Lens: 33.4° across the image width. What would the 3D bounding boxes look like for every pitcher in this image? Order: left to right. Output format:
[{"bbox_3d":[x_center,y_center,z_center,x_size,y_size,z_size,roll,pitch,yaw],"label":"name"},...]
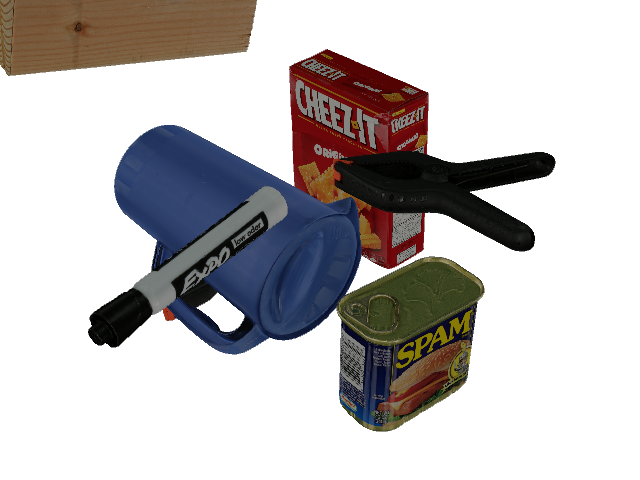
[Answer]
[{"bbox_3d":[-0.094,-0.010,1.029,0.243,0.145,0.148,33,34,33],"label":"pitcher"}]

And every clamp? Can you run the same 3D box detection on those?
[{"bbox_3d":[-0.132,0.028,1.244,0.120,0.039,0.171,-6,37,19],"label":"clamp"},{"bbox_3d":[0.117,-0.055,1.003,0.210,0.036,0.164,12,32,21],"label":"clamp"}]

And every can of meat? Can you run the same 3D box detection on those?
[{"bbox_3d":[0.060,0.071,0.729,0.101,0.084,0.058,-24,42,-32],"label":"can of meat"}]

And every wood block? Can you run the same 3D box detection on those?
[{"bbox_3d":[-0.160,-0.200,0.849,0.205,0.091,0.090,-12,44,-32],"label":"wood block"}]

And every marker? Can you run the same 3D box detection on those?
[{"bbox_3d":[-0.061,0.011,0.501,0.020,0.020,0.120,0,31,48],"label":"marker"}]

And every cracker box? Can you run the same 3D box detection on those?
[{"bbox_3d":[0.042,-0.093,1.244,0.072,0.214,0.164,-30,44,-33],"label":"cracker box"}]
